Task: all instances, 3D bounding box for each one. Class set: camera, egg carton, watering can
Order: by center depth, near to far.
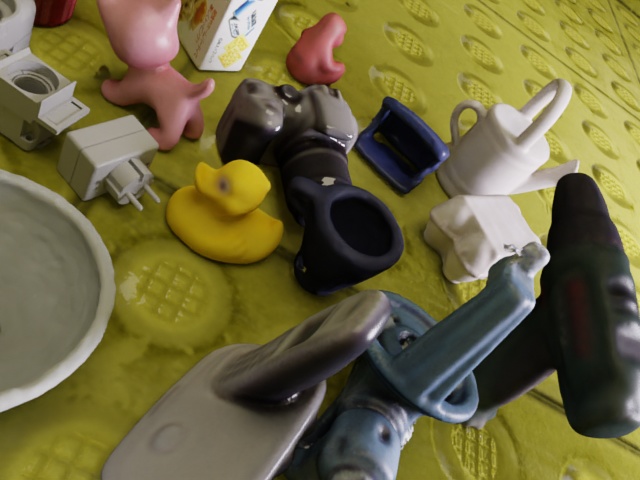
[{"bbox_3d":[-0.018,-0.089,0.581,0.144,0.100,0.136,9,52,-31],"label":"camera"},{"bbox_3d":[0.199,-0.002,0.695,0.151,0.069,0.107,-5,60,-39],"label":"egg carton"},{"bbox_3d":[0.255,-0.127,0.746,0.173,0.193,0.101,21,46,-21],"label":"watering can"}]

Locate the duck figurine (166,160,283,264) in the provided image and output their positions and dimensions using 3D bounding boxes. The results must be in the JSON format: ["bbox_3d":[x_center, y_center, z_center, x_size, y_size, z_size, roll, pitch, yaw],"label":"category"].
[{"bbox_3d":[-0.073,-0.031,0.504,0.105,0.086,0.077,25,45,-18],"label":"duck figurine"}]

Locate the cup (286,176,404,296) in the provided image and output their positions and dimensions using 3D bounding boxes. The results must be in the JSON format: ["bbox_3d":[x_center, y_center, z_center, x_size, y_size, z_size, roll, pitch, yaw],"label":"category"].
[{"bbox_3d":[0.005,0.002,0.529,0.118,0.094,0.092,37,43,-6],"label":"cup"}]

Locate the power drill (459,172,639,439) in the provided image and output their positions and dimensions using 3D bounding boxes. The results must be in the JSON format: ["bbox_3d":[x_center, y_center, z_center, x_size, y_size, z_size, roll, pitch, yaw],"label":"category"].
[{"bbox_3d":[0.193,0.076,0.524,0.076,0.208,0.229,18,47,-24],"label":"power drill"}]

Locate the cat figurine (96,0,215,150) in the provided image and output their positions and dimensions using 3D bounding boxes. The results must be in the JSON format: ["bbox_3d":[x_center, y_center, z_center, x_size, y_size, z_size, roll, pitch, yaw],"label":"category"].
[{"bbox_3d":[-0.151,-0.167,0.534,0.128,0.117,0.067,43,42,1],"label":"cat figurine"}]

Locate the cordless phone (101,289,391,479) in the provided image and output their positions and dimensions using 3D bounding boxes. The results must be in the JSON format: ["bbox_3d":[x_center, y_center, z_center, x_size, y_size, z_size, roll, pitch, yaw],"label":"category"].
[{"bbox_3d":[-0.040,0.100,0.348,0.094,0.184,0.148,41,42,-1],"label":"cordless phone"}]

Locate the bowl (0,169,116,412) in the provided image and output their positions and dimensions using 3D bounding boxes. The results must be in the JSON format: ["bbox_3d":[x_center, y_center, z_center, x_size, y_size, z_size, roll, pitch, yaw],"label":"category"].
[{"bbox_3d":[-0.218,0.038,0.349,0.168,0.074,0.167,20,47,-23],"label":"bowl"}]

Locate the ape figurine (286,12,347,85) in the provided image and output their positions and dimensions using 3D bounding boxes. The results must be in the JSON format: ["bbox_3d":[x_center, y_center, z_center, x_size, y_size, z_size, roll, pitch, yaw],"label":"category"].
[{"bbox_3d":[0.002,-0.247,0.732,0.076,0.092,0.077,-7,61,-40],"label":"ape figurine"}]

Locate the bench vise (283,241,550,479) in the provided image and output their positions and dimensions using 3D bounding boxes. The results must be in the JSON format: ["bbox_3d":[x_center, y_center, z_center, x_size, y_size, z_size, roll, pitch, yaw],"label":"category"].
[{"bbox_3d":[0.078,0.103,0.408,0.122,0.219,0.207,28,44,-15],"label":"bench vise"}]

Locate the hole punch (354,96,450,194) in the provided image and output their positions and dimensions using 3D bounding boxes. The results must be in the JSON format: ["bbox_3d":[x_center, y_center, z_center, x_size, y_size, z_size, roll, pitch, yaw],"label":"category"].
[{"bbox_3d":[0.112,-0.132,0.720,0.108,0.091,0.101,44,42,3],"label":"hole punch"}]
